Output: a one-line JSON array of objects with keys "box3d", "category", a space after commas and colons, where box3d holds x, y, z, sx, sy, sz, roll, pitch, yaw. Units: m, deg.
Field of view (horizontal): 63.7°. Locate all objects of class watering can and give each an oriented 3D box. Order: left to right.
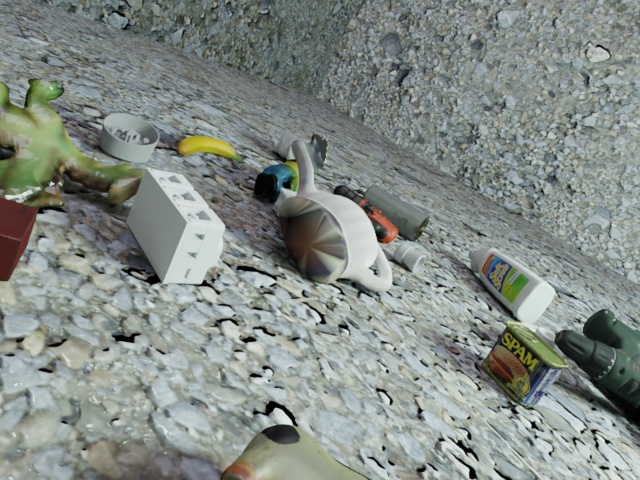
[{"box3d": [0.003, -0.046, 0.915, 0.102, 0.351, 0.225, -42, -15, 25], "category": "watering can"}]

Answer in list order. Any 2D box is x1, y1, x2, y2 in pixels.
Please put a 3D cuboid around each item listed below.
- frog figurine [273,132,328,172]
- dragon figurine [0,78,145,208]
[{"box3d": [-0.063, -0.249, 1.471, 0.159, 0.121, 0.139, -6, 17, 22], "category": "frog figurine"}, {"box3d": [-0.425, -0.130, 0.673, 0.409, 0.120, 0.248, 10, 33, -37], "category": "dragon figurine"}]
